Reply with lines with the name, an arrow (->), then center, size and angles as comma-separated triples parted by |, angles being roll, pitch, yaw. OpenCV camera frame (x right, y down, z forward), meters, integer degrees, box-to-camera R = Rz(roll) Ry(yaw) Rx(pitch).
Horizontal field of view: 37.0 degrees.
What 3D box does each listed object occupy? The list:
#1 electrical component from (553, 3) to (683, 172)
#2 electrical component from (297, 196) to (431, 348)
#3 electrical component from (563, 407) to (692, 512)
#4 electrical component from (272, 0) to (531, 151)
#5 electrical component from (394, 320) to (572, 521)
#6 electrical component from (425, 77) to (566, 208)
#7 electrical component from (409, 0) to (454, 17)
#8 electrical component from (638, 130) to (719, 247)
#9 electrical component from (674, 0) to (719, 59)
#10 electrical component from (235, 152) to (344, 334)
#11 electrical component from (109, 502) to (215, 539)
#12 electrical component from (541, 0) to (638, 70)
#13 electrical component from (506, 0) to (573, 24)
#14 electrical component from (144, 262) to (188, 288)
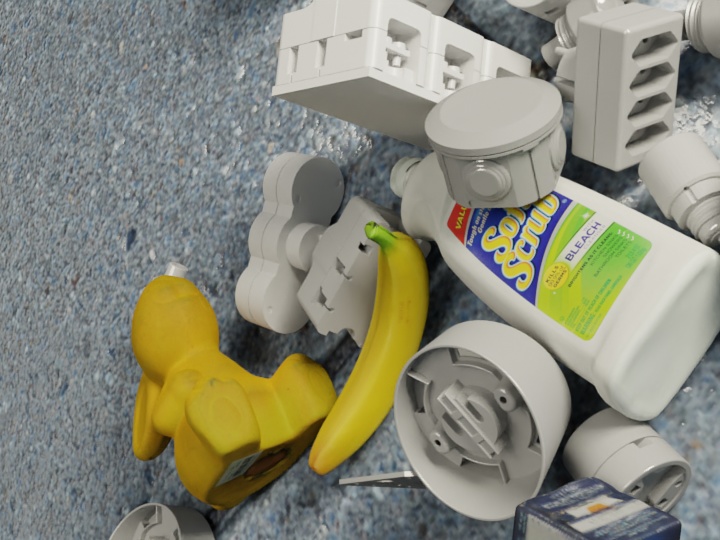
electrical component -> 0.141, -0.112, 0.630 | 0.076, 0.047, 0.083 | 32, 134, 47
electrical component -> 0.000, 0.000, 0.762 | 0.089, 0.050, 0.055 | -60, 32, 14
electrical component -> 0.145, 0.108, 0.592 | 0.055, 0.055, 0.047 | -57, 43, 20
electrical component -> 0.031, -0.129, 0.698 | 0.089, 0.150, 0.061 | -1, 80, 46
electrical component -> 0.067, 0.080, 0.598 | 0.099, 0.064, 0.099 | 17, 124, 26
electrical component -> 0.082, -0.076, 0.636 | 0.080, 0.051, 0.080 | -12, 35, 9
electrical component -> 0.031, -0.225, 0.788 | 0.061, 0.061, 0.096 | -56, 47, 21
electrical component -> 0.187, -0.041, 0.595 | 0.040, 0.040, 0.078 | -44, 52, 30
electrical component -> 0.202, -0.140, 0.602 | 0.062, 0.043, 0.043 | 4, 83, 48
electrical component -> -0.043, -0.019, 0.820 | 0.074, 0.052, 0.138 | 15, 91, 47
electrical component -> -0.164, 0.239, 0.871 | 0.099, 0.064, 0.099 | -14, 70, 44
electrical component -> 0.142, -0.148, 0.666 | 0.062, 0.043, 0.043 | -32, 59, 38
electrical component -> 0.126, -0.187, 0.690 | 0.055, 0.047, 0.055 | -14, 70, 43
electrical component -> -0.171, 0.024, 0.949 | 0.043, 0.043, 0.062 | 32, 103, 45
